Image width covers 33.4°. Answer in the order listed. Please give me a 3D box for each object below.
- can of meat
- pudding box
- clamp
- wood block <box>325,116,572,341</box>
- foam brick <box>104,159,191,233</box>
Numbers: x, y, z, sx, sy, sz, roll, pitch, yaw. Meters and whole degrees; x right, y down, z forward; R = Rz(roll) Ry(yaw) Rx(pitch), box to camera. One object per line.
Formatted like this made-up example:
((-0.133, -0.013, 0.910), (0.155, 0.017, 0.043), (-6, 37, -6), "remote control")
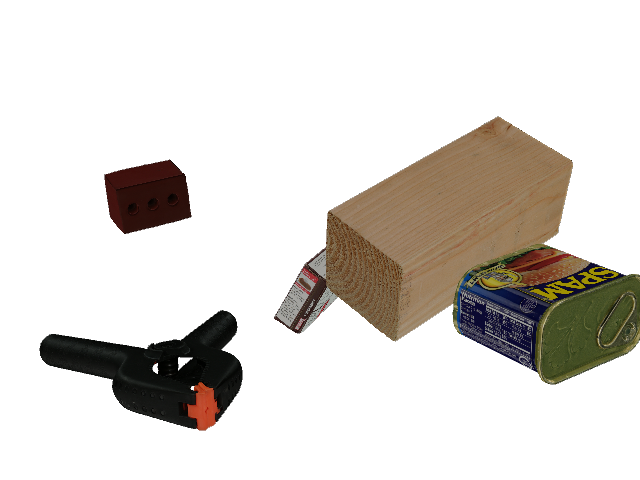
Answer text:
((0.151, 0.045, 0.710), (0.101, 0.057, 0.084), (-16, 25, -33), "can of meat")
((0.002, 0.047, 1.241), (0.039, 0.090, 0.113), (35, 33, 9), "pudding box")
((-0.108, 0.094, 0.814), (0.164, 0.036, 0.210), (-10, 14, -28), "clamp")
((0.111, -0.014, 0.921), (0.205, 0.090, 0.091), (-30, 50, -30), "wood block")
((-0.186, -0.048, 1.143), (0.078, 0.053, 0.051), (-16, 30, -19), "foam brick")
